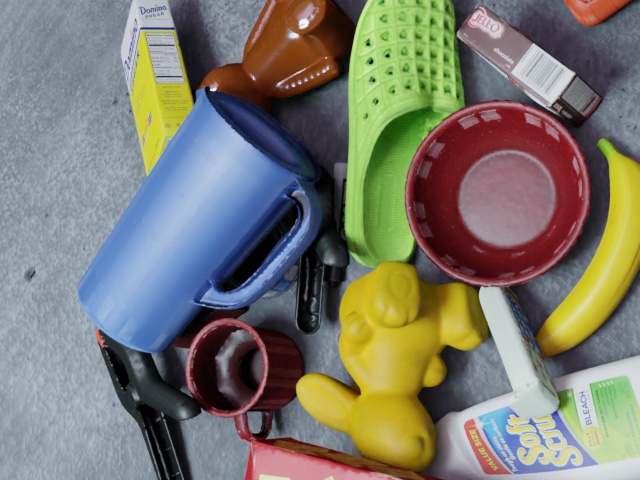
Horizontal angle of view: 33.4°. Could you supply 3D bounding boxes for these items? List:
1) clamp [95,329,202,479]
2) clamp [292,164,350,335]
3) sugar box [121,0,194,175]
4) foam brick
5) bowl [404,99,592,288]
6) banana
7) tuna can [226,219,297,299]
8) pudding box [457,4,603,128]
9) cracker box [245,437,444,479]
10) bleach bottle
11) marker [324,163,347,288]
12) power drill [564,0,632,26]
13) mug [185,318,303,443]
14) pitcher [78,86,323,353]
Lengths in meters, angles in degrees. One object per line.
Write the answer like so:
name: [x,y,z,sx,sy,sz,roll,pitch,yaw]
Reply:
clamp: [-0.173,0.153,1.075,0.210,0.036,0.165,55,146,32]
clamp: [-0.007,0.001,1.013,0.171,0.039,0.120,-97,25,-47]
sugar box: [-0.168,-0.155,1.110,0.093,0.048,0.176,121,137,-54]
foam brick: [-0.124,0.068,1.086,0.078,0.051,0.053,-37,67,20]
bowl: [0.158,-0.038,0.933,0.162,0.055,0.162,-2,86,21]
banana: [0.239,0.014,0.901,0.070,0.037,0.198,19,90,53]
tuna can: [-0.062,0.015,1.069,0.086,0.033,0.086,-5,81,29]
pudding box: [0.182,-0.150,0.924,0.114,0.089,0.039,46,106,26]
cracker box: [0.033,0.259,0.841,0.214,0.072,0.164,9,88,32]
bleach bottle: [0.182,0.174,0.892,0.251,0.068,0.102,-23,66,27]
marker: [0.018,-0.014,1.037,0.020,0.020,0.121,3,84,30]
power drill: [0.259,-0.305,0.922,0.185,0.057,0.188,-36,67,20]
mug: [-0.067,0.136,1.026,0.093,0.081,0.117,-18,74,26]
pitcher: [-0.113,-0.007,0.990,0.243,0.145,0.149,-51,19,17]
